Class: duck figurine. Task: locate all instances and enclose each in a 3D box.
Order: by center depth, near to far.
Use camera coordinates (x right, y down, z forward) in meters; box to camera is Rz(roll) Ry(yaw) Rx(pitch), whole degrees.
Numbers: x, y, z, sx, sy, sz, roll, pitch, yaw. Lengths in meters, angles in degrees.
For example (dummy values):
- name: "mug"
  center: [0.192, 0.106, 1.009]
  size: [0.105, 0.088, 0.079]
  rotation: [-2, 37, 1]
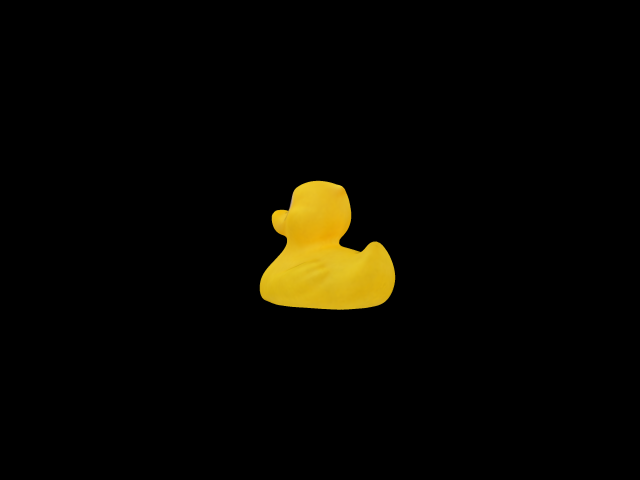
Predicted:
- name: "duck figurine"
  center: [0.004, 0.001, 0.400]
  size: [0.104, 0.086, 0.078]
  rotation: [2, 3, 41]
